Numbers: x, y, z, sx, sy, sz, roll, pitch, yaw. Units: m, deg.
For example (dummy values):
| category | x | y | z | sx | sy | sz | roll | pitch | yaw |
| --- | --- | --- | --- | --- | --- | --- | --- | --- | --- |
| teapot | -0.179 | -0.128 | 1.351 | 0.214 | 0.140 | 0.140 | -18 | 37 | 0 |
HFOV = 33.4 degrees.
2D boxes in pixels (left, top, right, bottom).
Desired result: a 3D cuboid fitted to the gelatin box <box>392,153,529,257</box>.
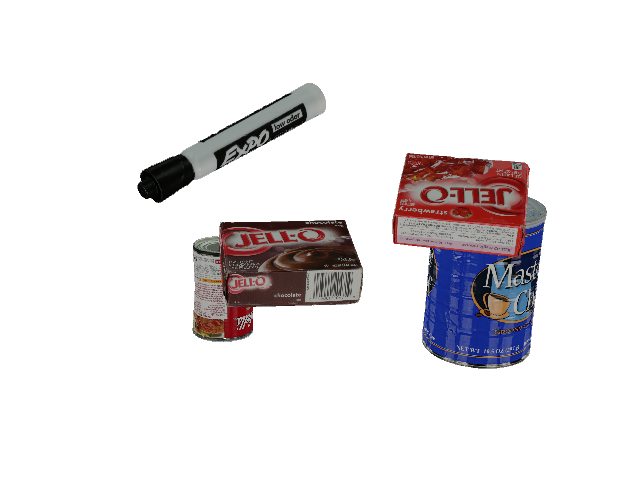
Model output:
| category | x | y | z | sx | sy | sz | roll | pitch | yaw |
| --- | --- | --- | --- | --- | --- | --- | --- | --- | --- |
| gelatin box | 0.098 | -0.026 | 0.739 | 0.089 | 0.030 | 0.073 | 6 | 41 | 9 |

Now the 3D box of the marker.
| category | x | y | z | sx | sy | sz | roll | pitch | yaw |
| --- | --- | --- | --- | --- | --- | --- | --- | --- | --- |
| marker | -0.046 | -0.053 | 0.569 | 0.120 | 0.020 | 0.020 | -32 | 18 | -31 |

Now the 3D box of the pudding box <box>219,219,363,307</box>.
| category | x | y | z | sx | sy | sz | roll | pitch | yaw |
| --- | --- | --- | --- | --- | --- | --- | --- | --- | --- |
| pudding box | -0.027 | 0.018 | 0.893 | 0.113 | 0.039 | 0.090 | 1 | 28 | -9 |

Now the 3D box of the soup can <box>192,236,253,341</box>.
| category | x | y | z | sx | sy | sz | roll | pitch | yaw |
| --- | --- | --- | --- | --- | --- | --- | --- | --- | --- |
| soup can | -0.108 | 0.052 | 1.182 | 0.068 | 0.102 | 0.068 | 1 | 17 | -1 |

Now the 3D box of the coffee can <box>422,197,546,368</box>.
| category | x | y | z | sx | sy | sz | roll | pitch | yaw |
| --- | --- | --- | --- | --- | --- | --- | --- | --- | --- |
| coffee can | 0.150 | 0.033 | 0.989 | 0.103 | 0.140 | 0.103 | 2 | 20 | -1 |
